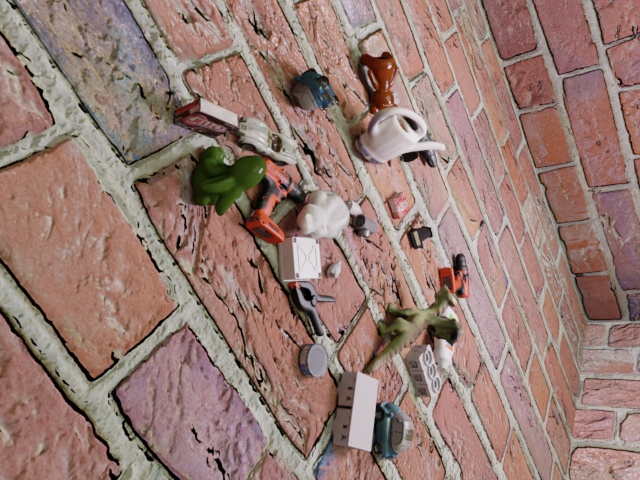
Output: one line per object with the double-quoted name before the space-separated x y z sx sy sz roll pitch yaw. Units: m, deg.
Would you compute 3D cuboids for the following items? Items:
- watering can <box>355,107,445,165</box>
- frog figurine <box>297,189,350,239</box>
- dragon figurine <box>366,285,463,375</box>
"watering can" 0.259 -0.321 1.697 0.344 0.222 0.106 23 46 -47
"frog figurine" 0.004 -0.068 1.355 0.159 0.122 0.138 8 67 -68
"dragon figurine" 0.317 0.281 1.596 0.419 0.242 0.120 -52 127 -47
